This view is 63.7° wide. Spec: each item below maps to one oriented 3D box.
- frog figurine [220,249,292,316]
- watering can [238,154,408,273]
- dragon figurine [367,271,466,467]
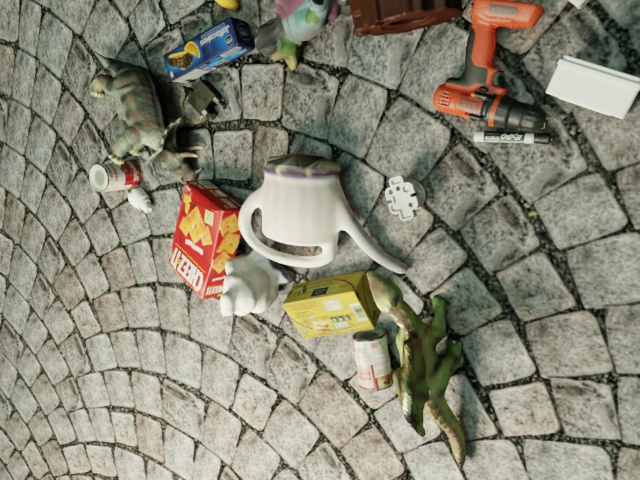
[{"bbox_3d":[-0.154,0.102,1.062,0.123,0.162,0.135,6,133,39],"label":"frog figurine"},{"bbox_3d":[0.003,-0.050,0.991,0.348,0.105,0.221,7,106,16],"label":"watering can"},{"bbox_3d":[0.169,0.239,0.869,0.121,0.244,0.411,-20,88,27],"label":"dragon figurine"}]
